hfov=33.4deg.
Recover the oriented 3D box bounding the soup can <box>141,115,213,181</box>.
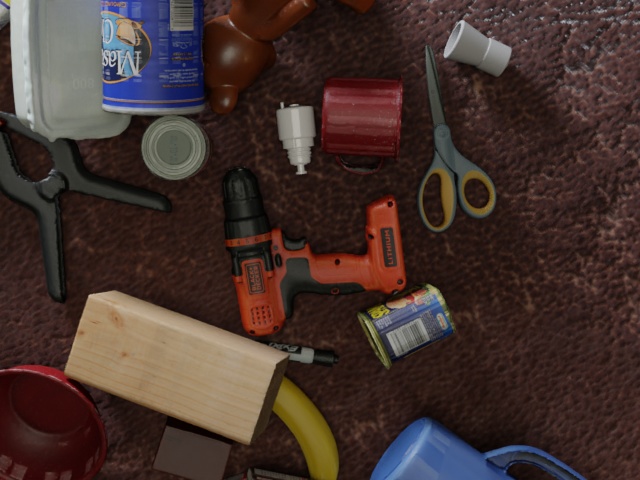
[{"bbox_3d":[-0.148,-0.096,1.109,0.068,0.102,0.068,0,94,-2],"label":"soup can"}]

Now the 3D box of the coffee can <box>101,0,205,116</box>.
[{"bbox_3d":[-0.165,-0.198,1.054,0.103,0.103,0.140,1,103,-3],"label":"coffee can"}]

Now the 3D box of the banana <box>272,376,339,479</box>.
[{"bbox_3d":[-0.032,0.202,1.169,0.069,0.037,0.198,-30,95,0],"label":"banana"}]

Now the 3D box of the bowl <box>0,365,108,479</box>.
[{"bbox_3d":[-0.296,0.189,1.131,0.162,0.055,0.162,3,119,6],"label":"bowl"}]

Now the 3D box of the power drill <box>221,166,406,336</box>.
[{"bbox_3d":[-0.008,0.001,1.146,0.187,0.057,0.184,-9,98,1],"label":"power drill"}]

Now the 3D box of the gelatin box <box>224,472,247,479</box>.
[{"bbox_3d":[-0.111,0.305,1.177,0.089,0.030,0.073,-17,94,-3],"label":"gelatin box"}]

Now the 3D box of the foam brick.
[{"bbox_3d":[-0.137,0.230,1.159,0.078,0.051,0.053,18,91,-4],"label":"foam brick"}]

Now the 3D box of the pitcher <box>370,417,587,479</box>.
[{"bbox_3d":[0.182,0.294,1.143,0.243,0.145,0.149,39,54,-2],"label":"pitcher"}]

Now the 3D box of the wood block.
[{"bbox_3d":[-0.146,0.130,1.113,0.206,0.090,0.090,19,94,7],"label":"wood block"}]

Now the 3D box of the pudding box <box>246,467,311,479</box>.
[{"bbox_3d":[-0.044,0.310,1.147,0.090,0.039,0.113,12,98,-7],"label":"pudding box"}]

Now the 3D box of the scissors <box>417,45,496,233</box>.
[{"bbox_3d":[0.151,-0.107,1.164,0.096,0.016,0.202,6,94,-4],"label":"scissors"}]

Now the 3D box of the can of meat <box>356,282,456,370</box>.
[{"bbox_3d":[0.091,0.088,1.134,0.084,0.102,0.057,-26,96,-3],"label":"can of meat"}]

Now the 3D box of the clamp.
[{"bbox_3d":[-0.271,-0.060,1.139,0.164,0.036,0.210,-33,95,0],"label":"clamp"}]

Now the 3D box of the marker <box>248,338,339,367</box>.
[{"bbox_3d":[-0.039,0.123,1.171,0.121,0.020,0.020,9,94,-3],"label":"marker"}]

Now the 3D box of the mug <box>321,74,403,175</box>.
[{"bbox_3d":[0.044,-0.120,1.129,0.081,0.093,0.117,3,131,2],"label":"mug"}]

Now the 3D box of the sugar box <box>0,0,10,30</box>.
[{"bbox_3d":[-0.324,-0.290,1.098,0.176,0.048,0.093,-39,95,11],"label":"sugar box"}]
